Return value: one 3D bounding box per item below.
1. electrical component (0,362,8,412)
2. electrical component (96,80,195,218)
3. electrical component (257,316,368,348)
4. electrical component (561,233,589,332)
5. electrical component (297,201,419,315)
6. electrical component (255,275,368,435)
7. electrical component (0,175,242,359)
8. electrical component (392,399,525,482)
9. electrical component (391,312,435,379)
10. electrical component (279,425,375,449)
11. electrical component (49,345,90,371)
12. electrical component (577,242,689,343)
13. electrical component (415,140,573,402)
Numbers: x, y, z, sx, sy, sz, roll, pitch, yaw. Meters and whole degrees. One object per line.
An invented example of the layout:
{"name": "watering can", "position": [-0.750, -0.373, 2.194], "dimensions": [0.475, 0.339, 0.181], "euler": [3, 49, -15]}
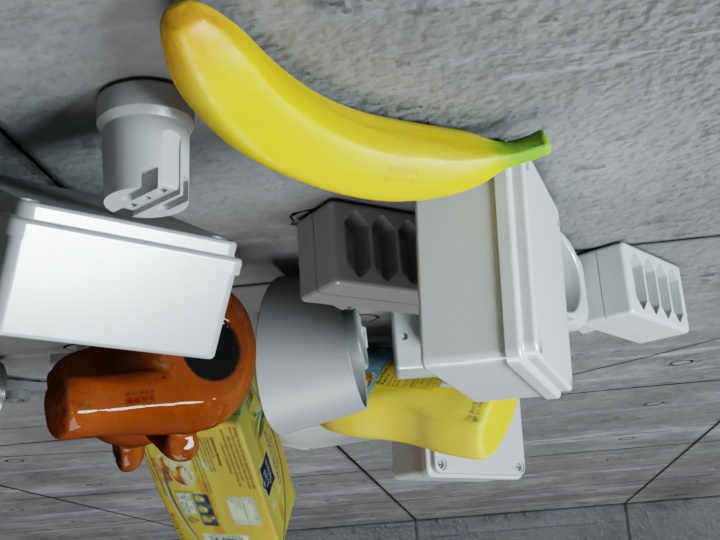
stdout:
{"name": "electrical component", "position": [-0.307, 0.091, 0.830], "dimensions": [0.055, 0.045, 0.045], "euler": [11, 157, -37]}
{"name": "electrical component", "position": [-0.088, -0.049, 0.442], "dimensions": [0.040, 0.046, 0.040], "euler": [-4, 162, -1]}
{"name": "electrical component", "position": [-0.033, 0.055, 0.785], "dimensions": [0.081, 0.042, 0.064], "euler": [13, 154, -43]}
{"name": "electrical component", "position": [0.097, 0.009, 0.651], "dimensions": [0.059, 0.053, 0.095], "euler": [-17, 158, 34]}
{"name": "electrical component", "position": [0.000, 0.000, 0.612], "dimensions": [0.083, 0.047, 0.076], "euler": [8, 159, -33]}
{"name": "electrical component", "position": [-0.030, 0.050, 0.681], "dimensions": [0.064, 0.099, 0.099], "euler": [-12, 162, 4]}
{"name": "electrical component", "position": [-0.129, -0.003, 0.490], "dimensions": [0.109, 0.056, 0.109], "euler": [11, -174, -39]}
{"name": "electrical component", "position": [0.083, 0.126, 0.924], "dimensions": [0.109, 0.108, 0.056], "euler": [10, 160, -36]}
{"name": "electrical component", "position": [0.065, 0.045, 0.767], "dimensions": [0.083, 0.047, 0.075], "euler": [-4, 162, 0]}
{"name": "electrical component", "position": [-0.033, 0.124, 0.976], "dimensions": [0.109, 0.056, 0.109], "euler": [-13, 160, 24]}
{"name": "electrical component", "position": [-0.198, 0.071, 0.796], "dimensions": [0.062, 0.043, 0.043], "euler": [2, 161, -14]}
{"name": "electrical component", "position": [0.163, 0.021, 0.714], "dimensions": [0.076, 0.047, 0.083], "euler": [-18, 158, 37]}
{"name": "electrical component", "position": [0.068, 0.005, 0.545], "dimensions": [0.056, 0.108, 0.109], "euler": [-7, 162, 18]}
